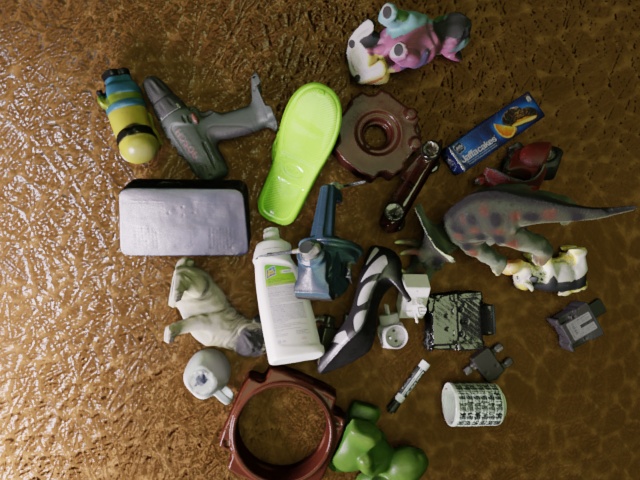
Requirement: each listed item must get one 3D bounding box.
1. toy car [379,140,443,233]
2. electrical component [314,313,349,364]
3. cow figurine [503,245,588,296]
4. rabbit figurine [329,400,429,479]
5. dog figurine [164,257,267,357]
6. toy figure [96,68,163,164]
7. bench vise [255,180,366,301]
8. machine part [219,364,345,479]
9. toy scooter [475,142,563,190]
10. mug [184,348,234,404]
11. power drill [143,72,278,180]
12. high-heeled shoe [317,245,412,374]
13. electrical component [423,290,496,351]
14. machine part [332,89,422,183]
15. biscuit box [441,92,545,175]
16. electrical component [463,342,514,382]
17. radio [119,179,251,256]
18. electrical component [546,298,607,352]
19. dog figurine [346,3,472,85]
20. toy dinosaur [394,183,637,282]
[{"bbox_3d":[0.173,-0.104,1.021,0.053,0.089,0.202,28,85,18],"label":"toy car"},{"bbox_3d":[0.014,0.187,1.023,0.078,0.045,0.102,8,89,-32],"label":"electrical component"},{"bbox_3d":[0.436,0.067,1.048,0.167,0.068,0.098,-10,95,-3],"label":"cow figurine"},{"bbox_3d":[0.109,0.403,0.979,0.170,0.121,0.159,24,93,0],"label":"rabbit figurine"},{"bbox_3d":[-0.181,0.125,0.993,0.190,0.121,0.172,7,90,-18],"label":"dog figurine"},{"bbox_3d":[-0.355,-0.227,0.990,0.082,0.089,0.180,-16,91,1],"label":"toy figure"},{"bbox_3d":[0.008,-0.003,0.962,0.129,0.223,0.240,-3,69,27],"label":"bench vise"},{"bbox_3d":[-0.068,0.343,0.987,0.201,0.087,0.201,24,87,-3],"label":"machine part"},{"bbox_3d":[0.381,-0.128,1.039,0.135,0.075,0.184,21,61,23],"label":"toy scooter"},{"bbox_3d":[-0.200,0.255,0.970,0.081,0.107,0.109,-37,88,-3],"label":"mug"},{"bbox_3d":[-0.196,-0.238,1.007,0.207,0.086,0.232,-25,91,-9],"label":"power drill"},{"bbox_3d":[0.061,0.122,0.997,0.249,0.086,0.145,-41,50,6],"label":"high-heeled shoe"},{"bbox_3d":[0.267,0.153,1.034,0.134,0.058,0.114,-3,90,-4],"label":"electrical component"},{"bbox_3d":[0.108,-0.201,1.039,0.179,0.056,0.179,0,87,-3],"label":"machine part"},{"bbox_3d":[0.335,-0.206,1.053,0.203,0.059,0.063,-35,90,-5],"label":"biscuit box"},{"bbox_3d":[0.329,0.245,1.051,0.094,0.021,0.063,-34,91,-5],"label":"electrical component"},{"bbox_3d":[-0.243,-0.042,0.977,0.230,0.073,0.131,-1,111,-5],"label":"radio"},{"bbox_3d":[0.518,0.159,1.057,0.119,0.048,0.074,-25,90,-3],"label":"electrical component"},{"bbox_3d":[0.181,-0.373,1.035,0.219,0.191,0.108,-14,85,-39],"label":"dog figurine"},{"bbox_3d":[0.296,-0.033,0.929,0.192,0.405,0.131,23,59,-22],"label":"toy dinosaur"}]
